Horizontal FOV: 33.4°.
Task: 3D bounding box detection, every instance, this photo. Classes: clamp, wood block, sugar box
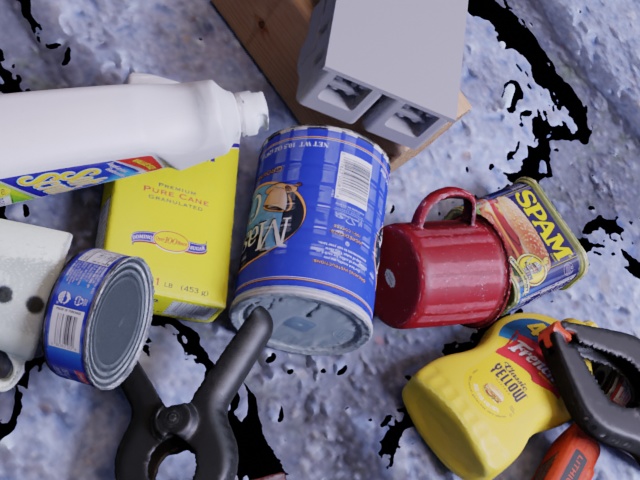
[{"bbox_3d":[-0.082,0.115,0.692,0.120,0.039,0.171,-15,60,7],"label":"clamp"},{"bbox_3d":[0.015,-0.153,0.876,0.090,0.091,0.206,-34,87,-35],"label":"wood block"},{"bbox_3d":[0.262,0.131,0.825,0.210,0.036,0.164,46,59,7],"label":"clamp"},{"bbox_3d":[-0.110,-0.033,0.779,0.093,0.048,0.176,13,64,-21],"label":"sugar box"}]

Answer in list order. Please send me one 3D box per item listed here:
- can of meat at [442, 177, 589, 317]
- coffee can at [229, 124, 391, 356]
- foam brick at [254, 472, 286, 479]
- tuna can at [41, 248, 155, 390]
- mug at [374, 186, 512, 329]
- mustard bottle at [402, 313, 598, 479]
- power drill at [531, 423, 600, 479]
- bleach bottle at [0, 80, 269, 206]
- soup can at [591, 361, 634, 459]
[{"bbox_3d":[0.160,0.006,0.897,0.083,0.058,0.102,-20,70,-31],"label":"can of meat"},{"bbox_3d":[-0.005,0.001,0.786,0.102,0.103,0.140,20,60,-20],"label":"coffee can"},{"bbox_3d":[-0.045,0.199,0.704,0.052,0.051,0.078,-8,72,-31],"label":"foam brick"},{"bbox_3d":[-0.138,0.049,0.670,0.034,0.086,0.086,12,56,16],"label":"tuna can"},{"bbox_3d":[0.089,0.015,0.824,0.081,0.117,0.093,-3,25,-32],"label":"mug"},{"bbox_3d":[0.161,0.110,0.852,0.191,0.058,0.096,-26,67,-35],"label":"mustard bottle"},{"bbox_3d":[0.254,0.227,0.825,0.188,0.057,0.184,36,53,9],"label":"power drill"},{"bbox_3d":[-0.156,-0.067,0.696,0.250,0.103,0.068,-11,80,-13],"label":"bleach bottle"},{"bbox_3d":[0.264,0.144,0.887,0.102,0.069,0.068,34,56,-11],"label":"soup can"}]
